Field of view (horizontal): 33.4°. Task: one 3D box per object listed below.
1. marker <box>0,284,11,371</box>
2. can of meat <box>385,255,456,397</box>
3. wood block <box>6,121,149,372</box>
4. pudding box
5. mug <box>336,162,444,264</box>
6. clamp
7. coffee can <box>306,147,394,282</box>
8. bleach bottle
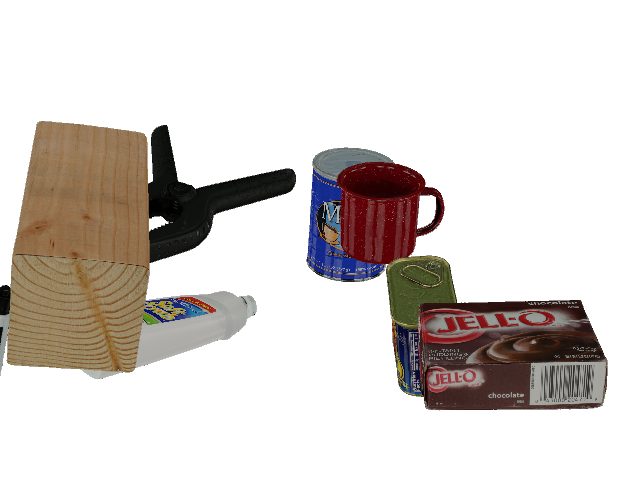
[{"bbox_3d":[-0.315,0.093,1.041,0.020,0.121,0.020,14,32,-9],"label":"marker"},{"bbox_3d":[0.090,0.076,0.943,0.057,0.084,0.102,-5,33,2],"label":"can of meat"},{"bbox_3d":[-0.178,-0.002,0.799,0.090,0.091,0.206,6,30,-13],"label":"wood block"},{"bbox_3d":[0.121,0.072,0.691,0.113,0.039,0.090,0,22,3],"label":"pudding box"},{"bbox_3d":[0.074,-0.029,1.136,0.117,0.081,0.093,-5,29,-10],"label":"mug"},{"bbox_3d":[-0.144,-0.043,1.043,0.165,0.036,0.209,24,42,22],"label":"clamp"},{"bbox_3d":[0.037,-0.033,1.340,0.103,0.140,0.103,3,27,-2],"label":"coffee can"},{"bbox_3d":[-0.195,0.106,1.362,0.250,0.068,0.103,-13,28,-38],"label":"bleach bottle"}]
